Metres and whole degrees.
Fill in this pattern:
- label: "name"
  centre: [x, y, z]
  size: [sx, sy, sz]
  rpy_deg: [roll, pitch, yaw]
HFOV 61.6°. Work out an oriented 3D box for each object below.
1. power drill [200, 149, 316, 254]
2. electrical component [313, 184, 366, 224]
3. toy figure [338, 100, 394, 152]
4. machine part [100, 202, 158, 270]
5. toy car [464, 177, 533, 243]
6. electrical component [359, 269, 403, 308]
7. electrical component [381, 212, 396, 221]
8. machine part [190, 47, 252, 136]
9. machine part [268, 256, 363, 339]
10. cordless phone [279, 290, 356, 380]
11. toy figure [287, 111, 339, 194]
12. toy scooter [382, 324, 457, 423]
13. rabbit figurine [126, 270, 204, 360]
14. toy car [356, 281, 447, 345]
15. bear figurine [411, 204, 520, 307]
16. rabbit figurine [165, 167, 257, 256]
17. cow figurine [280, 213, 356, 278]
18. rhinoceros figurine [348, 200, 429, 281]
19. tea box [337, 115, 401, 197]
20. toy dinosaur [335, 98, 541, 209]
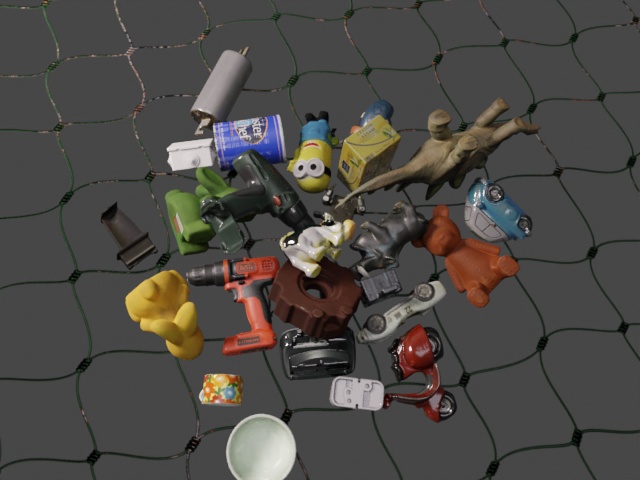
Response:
- label: "power drill"
  centre: [-0.116, -0.055, 1.043]
  size: [0.207, 0.086, 0.232]
  rpy_deg: [-39, 98, -39]
- label: "electrical component"
  centre: [0.045, -0.068, 1.130]
  size: [0.102, 0.045, 0.078]
  rpy_deg: [22, 70, 5]
- label: "toy figure"
  centre: [0.104, -0.241, 1.186]
  size: [0.057, 0.064, 0.154]
  rpy_deg: [44, 77, -28]
- label: "machine part"
  centre: [-0.397, -0.010, 1.093]
  size: [0.084, 0.039, 0.139]
  rpy_deg: [-36, 78, -8]
- label: "toy car"
  centre: [0.357, -0.048, 1.119]
  size: [0.103, 0.109, 0.161]
  rpy_deg: [-43, 90, 8]
- label: "electrical component"
  centre: [0.117, 0.092, 1.041]
  size: [0.075, 0.119, 0.048]
  rpy_deg: [-20, 74, -7]
- label: "electrical component"
  centre: [0.158, -0.028, 1.132]
  size: [0.063, 0.021, 0.094]
  rpy_deg: [32, 79, 8]
- label: "machine part"
  centre: [-0.217, -0.331, 1.190]
  size: [0.079, 0.079, 0.243]
  rpy_deg: [21, 73, 4]
- label: "machine part"
  centre: [-0.007, 0.099, 1.015]
  size: [0.179, 0.056, 0.179]
  rpy_deg: [11, 39, -9]
- label: "cordless phone"
  centre: [-0.008, 0.171, 1.040]
  size: [0.147, 0.088, 0.184]
  rpy_deg: [-4, 60, -4]
- label: "toy figure"
  centre: [-0.007, -0.186, 1.149]
  size: [0.082, 0.089, 0.180]
  rpy_deg: [-16, 55, 37]
- label: "toy scooter"
  centre: [0.174, 0.255, 1.014]
  size: [0.135, 0.075, 0.184]
  rpy_deg: [-10, 76, -5]
- label: "rabbit figurine"
  centre: [-0.270, 0.145, 1.002]
  size: [0.122, 0.162, 0.173]
  rpy_deg: [-31, 93, -25]
- label: "toy car"
  centre: [0.157, 0.144, 1.048]
  size: [0.202, 0.073, 0.056]
  rpy_deg: [-32, 76, -13]
- label: "bear figurine"
  centre: [0.280, 0.024, 1.069]
  size: [0.196, 0.132, 0.120]
  rpy_deg: [45, 98, 5]
- label: "rabbit figurine"
  centre: [-0.218, -0.061, 1.097]
  size: [0.170, 0.121, 0.159]
  rpy_deg: [-17, 66, -27]
- label: "cow figurine"
  centre: [-0.002, -0.002, 1.047]
  size: [0.098, 0.068, 0.167]
  rpy_deg: [29, 37, 20]
- label: "rhinoceros figurine"
  centre: [0.130, 0.004, 1.084]
  size: [0.190, 0.073, 0.112]
  rpy_deg: [-38, 87, -1]
- label: "tea box"
  centre: [0.096, -0.167, 1.101]
  size: [0.098, 0.169, 0.068]
  rpy_deg: [-38, 77, -15]
- label: "toy dinosaur"
  centre: [0.250, -0.164, 1.087]
  size: [0.471, 0.198, 0.105]
  rpy_deg: [-16, 64, -18]
